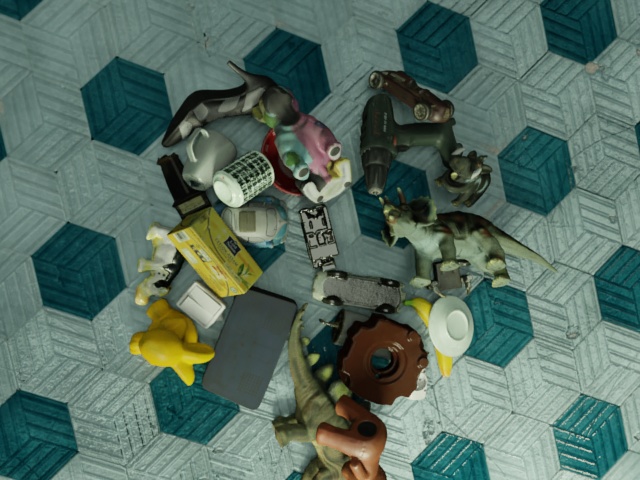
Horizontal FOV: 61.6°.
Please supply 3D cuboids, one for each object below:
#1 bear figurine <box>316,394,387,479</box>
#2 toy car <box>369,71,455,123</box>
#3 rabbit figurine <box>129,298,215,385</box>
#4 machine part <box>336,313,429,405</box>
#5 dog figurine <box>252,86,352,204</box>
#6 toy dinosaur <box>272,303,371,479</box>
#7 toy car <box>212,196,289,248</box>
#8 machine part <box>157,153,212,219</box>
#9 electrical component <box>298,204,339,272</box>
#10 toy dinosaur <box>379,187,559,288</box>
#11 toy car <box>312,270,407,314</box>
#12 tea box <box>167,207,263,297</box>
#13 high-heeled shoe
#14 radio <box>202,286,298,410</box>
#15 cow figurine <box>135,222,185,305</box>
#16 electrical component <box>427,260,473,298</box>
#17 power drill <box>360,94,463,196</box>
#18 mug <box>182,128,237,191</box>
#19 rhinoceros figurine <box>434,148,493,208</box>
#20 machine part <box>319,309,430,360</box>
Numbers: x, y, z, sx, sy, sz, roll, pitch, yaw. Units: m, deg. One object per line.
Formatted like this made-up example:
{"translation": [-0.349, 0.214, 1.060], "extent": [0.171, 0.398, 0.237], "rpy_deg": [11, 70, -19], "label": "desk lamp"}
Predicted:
{"translation": [0.070, 0.416, 1.028], "extent": [0.132, 0.120, 0.195], "rpy_deg": [18, 126, 25], "label": "bear figurine"}
{"translation": [0.182, -0.296, 1.078], "extent": [0.089, 0.202, 0.053], "rpy_deg": [-15, 138, -35], "label": "toy car"}
{"translation": [-0.293, 0.206, 1.029], "extent": [0.162, 0.173, 0.122], "rpy_deg": [40, 83, -1], "label": "rabbit figurine"}
{"translation": [0.122, 0.234, 1.051], "extent": [0.179, 0.056, 0.179], "rpy_deg": [-1, 94, -8], "label": "machine part"}
{"translation": [-0.042, -0.194, 1.034], "extent": [0.108, 0.191, 0.219], "rpy_deg": [-34, 61, -1], "label": "dog figurine"}
{"translation": [0.002, 0.364, 1.100], "extent": [0.199, 0.105, 0.470], "rpy_deg": [-25, 104, -14], "label": "toy dinosaur"}
{"translation": [-0.140, -0.039, 1.076], "extent": [0.162, 0.103, 0.109], "rpy_deg": [1, 90, -10], "label": "toy car"}
{"translation": [-0.281, -0.111, 1.093], "extent": [0.084, 0.039, 0.138], "rpy_deg": [-29, 96, 3], "label": "machine part"}
{"translation": [-0.002, -0.003, 1.086], "extent": [0.058, 0.115, 0.134], "rpy_deg": [-15, 94, -2], "label": "electrical component"}
{"translation": [0.289, -0.004, 1.116], "extent": [0.405, 0.131, 0.192], "rpy_deg": [5, 58, -20], "label": "toy dinosaur"}
{"translation": [0.084, 0.108, 1.128], "extent": [0.202, 0.056, 0.073], "rpy_deg": [10, 86, -8], "label": "toy car"}
{"translation": [-0.204, 0.027, 1.046], "extent": [0.169, 0.098, 0.068], "rpy_deg": [55, 50, -21], "label": "tea box"}
{"translation": [-0.196, -0.249, 1.097], "extent": [0.249, 0.086, 0.145], "rpy_deg": [-43, 124, 12], "label": "high-heeled shoe"}
{"translation": [-0.143, 0.212, 1.096], "extent": [0.131, 0.073, 0.229], "rpy_deg": [22, 87, -5], "label": "radio"}
{"translation": [-0.314, 0.054, 1.078], "extent": [0.098, 0.068, 0.167], "rpy_deg": [13, 90, -12], "label": "cow figurine"}
{"translation": [0.280, 0.082, 1.153], "extent": [0.102, 0.045, 0.078], "rpy_deg": [-2, 92, -7], "label": "electrical component"}
{"translation": [0.180, -0.187, 1.096], "extent": [0.207, 0.086, 0.232], "rpy_deg": [-2, 64, -8], "label": "power drill"}
{"translation": [-0.224, -0.156, 1.047], "extent": [0.081, 0.109, 0.107], "rpy_deg": [12, 62, 23], "label": "mug"}
{"translation": [0.298, -0.125, 1.082], "extent": [0.112, 0.190, 0.073], "rpy_deg": [-38, 69, 22], "label": "rhinoceros figurine"}
{"translation": [0.114, 0.201, 1.116], "extent": [0.243, 0.079, 0.079], "rpy_deg": [19, 89, -10], "label": "machine part"}
